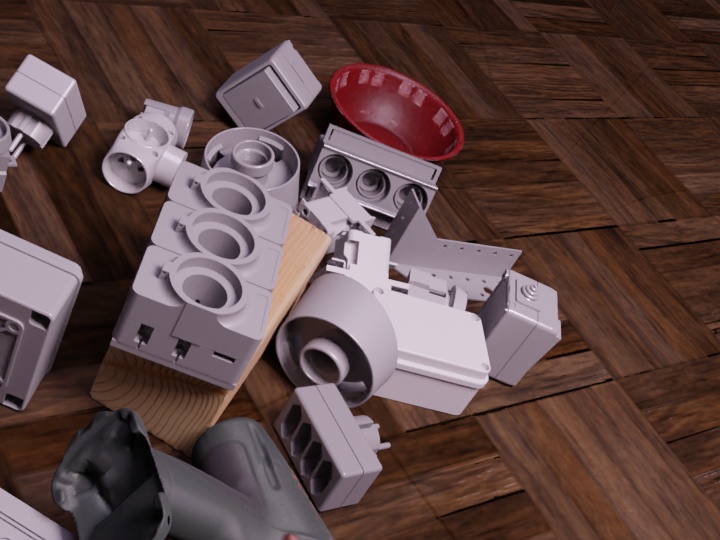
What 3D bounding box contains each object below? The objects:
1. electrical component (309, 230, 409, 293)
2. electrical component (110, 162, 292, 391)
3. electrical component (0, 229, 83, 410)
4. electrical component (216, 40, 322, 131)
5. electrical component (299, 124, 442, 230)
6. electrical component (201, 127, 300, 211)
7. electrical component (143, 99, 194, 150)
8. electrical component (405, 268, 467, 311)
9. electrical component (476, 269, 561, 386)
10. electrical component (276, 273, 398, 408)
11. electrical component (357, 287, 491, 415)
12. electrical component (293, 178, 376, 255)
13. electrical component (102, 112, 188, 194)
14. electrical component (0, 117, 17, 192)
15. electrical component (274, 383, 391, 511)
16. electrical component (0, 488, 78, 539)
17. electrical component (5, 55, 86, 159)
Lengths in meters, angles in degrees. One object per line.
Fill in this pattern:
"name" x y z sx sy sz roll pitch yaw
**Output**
"electrical component" 0.000 0.000 0.968 0.081 0.042 0.063 13 68 -22
"electrical component" -0.106 -0.003 0.753 0.089 0.061 0.150 22 38 -12
"electrical component" -0.257 0.027 0.729 0.109 0.108 0.056 25 40 -7
"electrical component" -0.099 -0.176 1.089 0.061 0.096 0.061 53 33 -19
"electrical component" 0.009 -0.091 1.080 0.121 0.078 0.063 20 16 -14
"electrical component" -0.104 -0.087 1.021 0.099 0.064 0.099 8 46 -8
"electrical component" -0.186 -0.140 1.028 0.046 0.040 0.040 17 38 -7
"electrical component" 0.066 0.032 0.993 0.055 0.048 0.066 17 38 -5
"electrical component" 0.144 0.050 0.981 0.061 0.096 0.061 24 38 -10
"electrical component" -0.017 0.059 0.864 0.099 0.099 0.064 36 44 7
"electrical component" 0.050 0.069 0.929 0.113 0.057 0.078 16 39 -18
"electrical component" -0.028 -0.043 1.020 0.064 0.042 0.081 -20 59 -42
"electrical component" -0.183 -0.099 0.978 0.079 0.044 0.077 26 37 -5
"electrical component" -0.313 -0.097 0.879 0.066 0.055 0.048 -1 47 -35
"electrical component" -0.011 0.132 0.825 0.076 0.047 0.083 -3 48 -38
"electrical component" -0.206 0.186 0.623 0.113 0.057 0.078 32 37 2
"electrical component" -0.281 -0.130 0.931 0.047 0.083 0.075 30 75 -1
